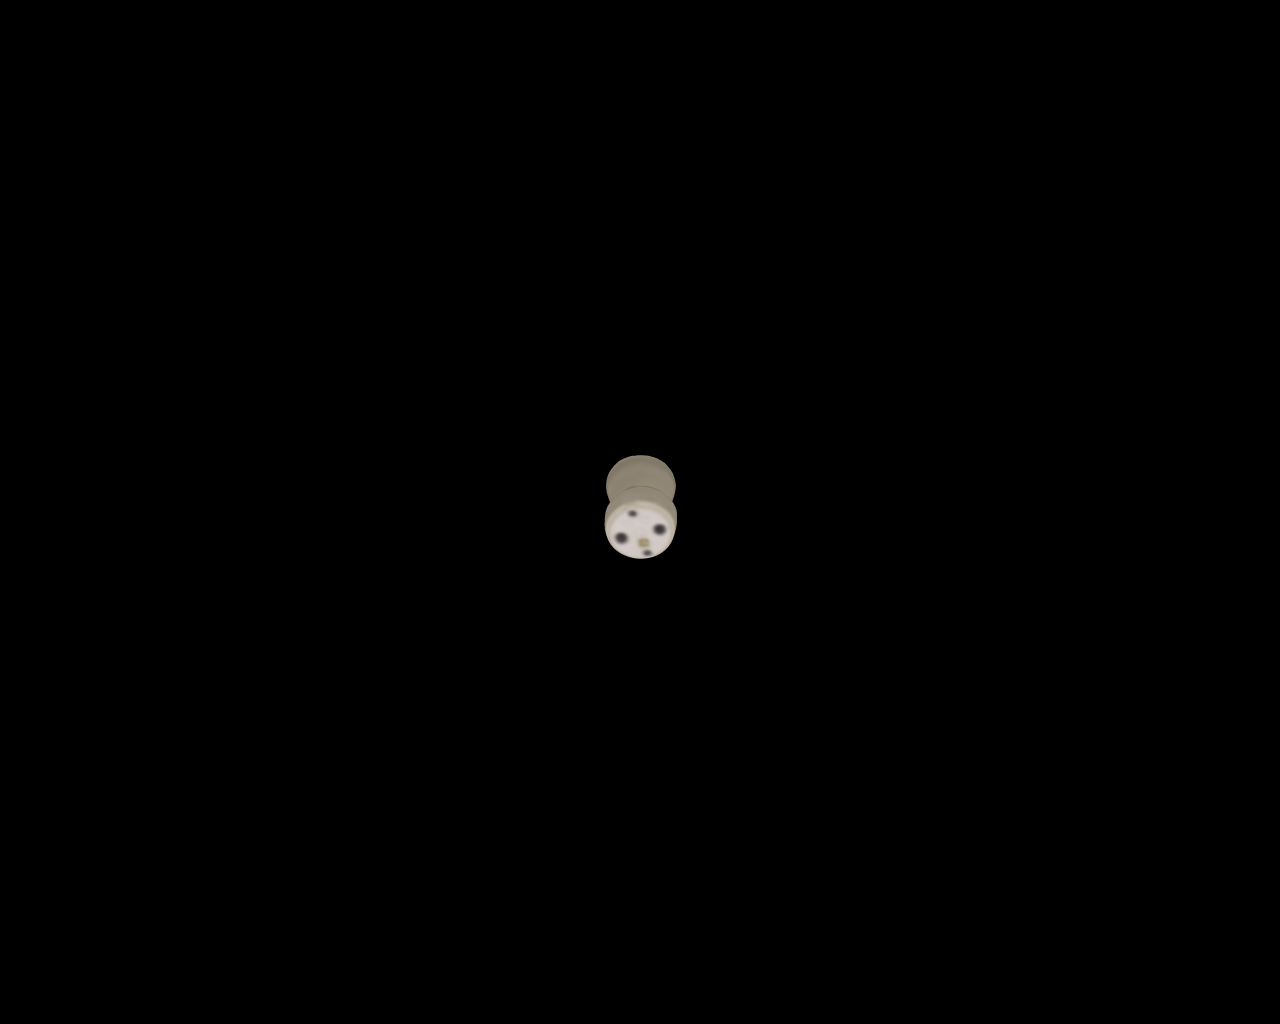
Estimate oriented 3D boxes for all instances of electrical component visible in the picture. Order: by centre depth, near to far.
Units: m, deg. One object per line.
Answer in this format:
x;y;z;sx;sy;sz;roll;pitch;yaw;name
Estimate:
0.001;-0.003;0.650;0.045;0.044;0.055;0;34;0;electrical component
